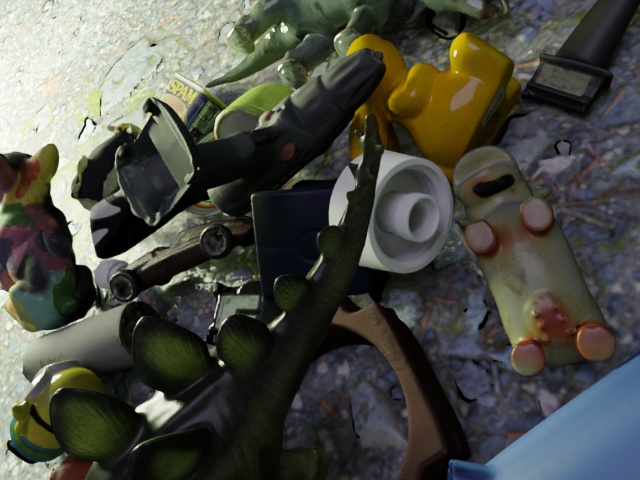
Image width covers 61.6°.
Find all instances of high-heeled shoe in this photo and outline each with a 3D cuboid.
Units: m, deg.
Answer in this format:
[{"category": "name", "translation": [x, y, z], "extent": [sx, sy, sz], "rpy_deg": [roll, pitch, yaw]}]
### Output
[{"category": "high-heeled shoe", "translation": [-0.194, -0.034, 0.671], "extent": [0.249, 0.086, 0.145], "rpy_deg": [7, 80, 33]}]

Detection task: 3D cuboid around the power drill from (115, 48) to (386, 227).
[{"category": "power drill", "translation": [-0.066, -0.093, 0.489], "extent": [0.232, 0.207, 0.086], "rpy_deg": [-38, 85, 39]}]

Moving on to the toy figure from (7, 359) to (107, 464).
[{"category": "toy figure", "translation": [-0.308, 0.206, 0.630], "extent": [0.180, 0.089, 0.082], "rpy_deg": [-52, 18, 35]}]

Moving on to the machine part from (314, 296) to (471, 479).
[{"category": "machine part", "translation": [0.011, 0.166, 0.474], "extent": [0.201, 0.087, 0.202], "rpy_deg": [-34, 54, 13]}]

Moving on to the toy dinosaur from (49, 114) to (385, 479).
[{"category": "toy dinosaur", "translation": [-0.078, 0.138, 0.366], "extent": [0.105, 0.198, 0.471], "rpy_deg": [34, 90, 34]}]

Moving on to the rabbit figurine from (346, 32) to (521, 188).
[{"category": "rabbit figurine", "translation": [0.093, -0.137, 0.547], "extent": [0.173, 0.122, 0.162], "rpy_deg": [35, 111, 18]}]

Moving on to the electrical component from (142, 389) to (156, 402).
[{"category": "electrical component", "translation": [-0.153, 0.168, 0.600], "extent": [0.102, 0.045, 0.078], "rpy_deg": [-47, 25, 1]}]

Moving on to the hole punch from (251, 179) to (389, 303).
[{"category": "hole punch", "translation": [-0.001, -0.002, 0.527], "extent": [0.116, 0.092, 0.142], "rpy_deg": [2, 102, 35]}]

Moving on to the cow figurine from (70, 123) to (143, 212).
[{"category": "cow figurine", "translation": [-0.296, -0.116, 0.779], "extent": [0.068, 0.098, 0.167], "rpy_deg": [0, 63, 35]}]

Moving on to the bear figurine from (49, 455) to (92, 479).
[{"category": "bear figurine", "translation": [-0.219, 0.251, 0.550], "extent": [0.196, 0.131, 0.120], "rpy_deg": [1, 57, 25]}]

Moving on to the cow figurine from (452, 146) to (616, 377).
[{"category": "cow figurine", "translation": [0.168, 0.008, 0.445], "extent": [0.085, 0.127, 0.195], "rpy_deg": [-25, 72, 20]}]

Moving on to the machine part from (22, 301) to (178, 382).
[{"category": "machine part", "translation": [-0.282, 0.134, 0.668], "extent": [0.243, 0.079, 0.079], "rpy_deg": [-19, 60, 21]}]

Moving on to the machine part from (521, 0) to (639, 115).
[{"category": "machine part", "translation": [0.260, -0.189, 0.516], "extent": [0.084, 0.039, 0.139], "rpy_deg": [33, 95, 46]}]

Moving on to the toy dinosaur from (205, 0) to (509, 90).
[{"category": "toy dinosaur", "translation": [0.018, -0.290, 0.664], "extent": [0.405, 0.131, 0.192], "rpy_deg": [2, 41, 42]}]

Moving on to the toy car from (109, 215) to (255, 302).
[{"category": "toy car", "translation": [-0.160, 0.016, 0.639], "extent": [0.202, 0.089, 0.053], "rpy_deg": [-25, 90, 21]}]

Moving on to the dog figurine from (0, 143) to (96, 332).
[{"category": "dog figurine", "translation": [-0.374, -0.013, 0.705], "extent": [0.192, 0.108, 0.219], "rpy_deg": [37, 129, 38]}]

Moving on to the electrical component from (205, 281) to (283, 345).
[{"category": "electrical component", "translation": [-0.063, 0.082, 0.580], "extent": [0.119, 0.047, 0.075], "rpy_deg": [-7, 66, 28]}]
